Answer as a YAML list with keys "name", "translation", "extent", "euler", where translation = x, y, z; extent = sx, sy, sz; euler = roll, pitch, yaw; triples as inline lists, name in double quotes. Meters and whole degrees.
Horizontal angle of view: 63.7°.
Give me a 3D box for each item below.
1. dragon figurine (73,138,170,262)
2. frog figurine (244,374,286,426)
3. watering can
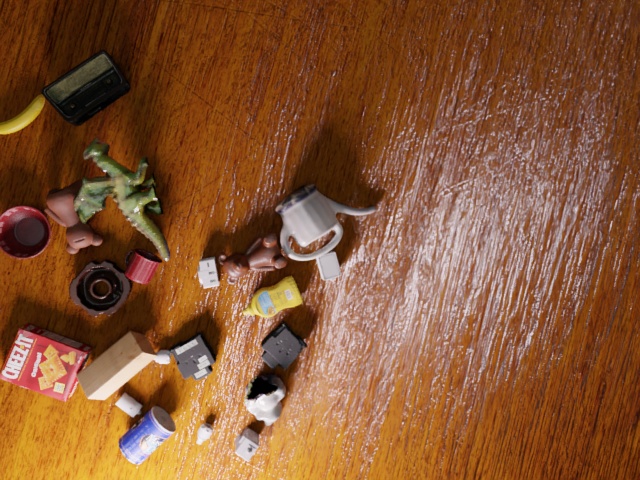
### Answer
- name: "dragon figurine"
  translation: [-0.607, -0.113, 1.552]
  extent: [0.243, 0.122, 0.410]
  euler: [-12, 90, -16]
- name: "frog figurine"
  translation: [-0.169, 0.513, 1.664]
  extent: [0.138, 0.124, 0.156]
  euler: [-35, 132, -13]
- name: "watering can"
  translation: [0.005, -0.084, 1.673]
  extent: [0.351, 0.103, 0.224]
  euler: [-35, 95, -19]
